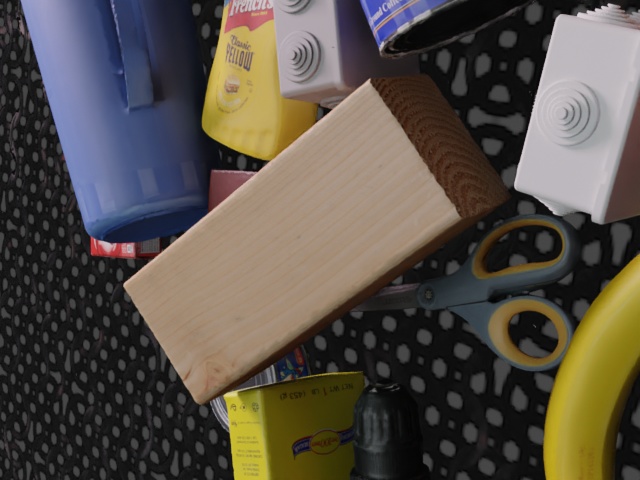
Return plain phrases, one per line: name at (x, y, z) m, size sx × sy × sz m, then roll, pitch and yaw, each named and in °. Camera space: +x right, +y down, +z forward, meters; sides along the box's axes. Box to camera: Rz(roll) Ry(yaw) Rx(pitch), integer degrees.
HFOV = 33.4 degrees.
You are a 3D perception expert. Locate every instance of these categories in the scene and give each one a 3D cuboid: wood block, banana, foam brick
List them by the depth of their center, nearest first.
banana at (0.154, 0.081, 0.549) m, size 0.070 × 0.037 × 0.198 m, roll 14°, pitch 105°, yaw 26°
wood block at (-0.004, 0.001, 0.630) m, size 0.206 × 0.090 × 0.091 m, roll -38°, pitch 82°, yaw 28°
foam brick at (-0.034, -0.022, 0.738) m, size 0.078 × 0.052 × 0.051 m, roll 7°, pitch 97°, yaw 47°

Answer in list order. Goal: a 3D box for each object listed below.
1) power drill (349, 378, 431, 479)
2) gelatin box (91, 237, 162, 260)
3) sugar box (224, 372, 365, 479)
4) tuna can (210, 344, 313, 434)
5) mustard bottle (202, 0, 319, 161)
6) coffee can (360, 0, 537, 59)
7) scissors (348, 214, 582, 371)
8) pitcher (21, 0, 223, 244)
power drill at (0.080, 0.181, 0.597) m, size 0.188 × 0.057 × 0.184 m, roll 8°, pitch 105°, yaw 60°
gelatin box at (-0.166, -0.029, 0.901) m, size 0.073 × 0.030 × 0.089 m, roll 2°, pitch 93°, yaw 49°
sugar box at (-0.006, 0.178, 0.686) m, size 0.048 × 0.093 × 0.176 m, roll -15°, pitch 82°, yaw 49°
tuna can at (-0.045, 0.101, 0.770) m, size 0.086 × 0.033 × 0.086 m, roll 3°, pitch 94°, yaw 48°
mustard bottle at (-0.028, -0.155, 0.720) m, size 0.096 × 0.058 × 0.192 m, roll 31°, pitch 114°, yaw 49°
coffee can at (0.054, -0.183, 0.573) m, size 0.103 × 0.102 × 0.140 m, roll -24°, pitch 87°, yaw 46°
scissors at (0.080, 0.048, 0.641) m, size 0.202 × 0.016 × 0.096 m, roll -32°, pitch 69°, yaw 45°
pitcher at (-0.146, -0.128, 0.799) m, size 0.145 × 0.149 × 0.243 m, roll -19°, pitch 80°, yaw 29°
